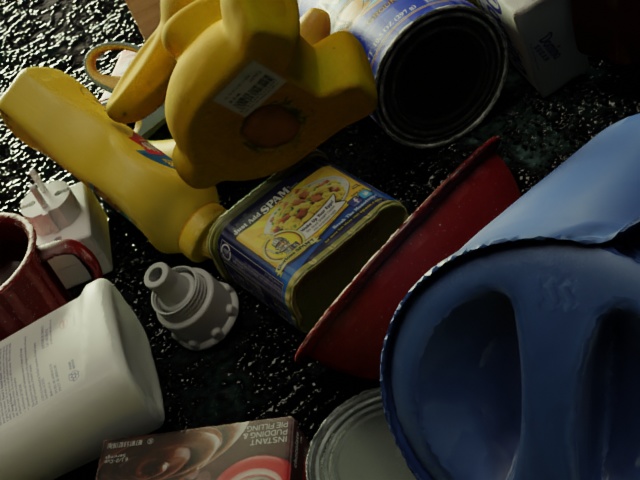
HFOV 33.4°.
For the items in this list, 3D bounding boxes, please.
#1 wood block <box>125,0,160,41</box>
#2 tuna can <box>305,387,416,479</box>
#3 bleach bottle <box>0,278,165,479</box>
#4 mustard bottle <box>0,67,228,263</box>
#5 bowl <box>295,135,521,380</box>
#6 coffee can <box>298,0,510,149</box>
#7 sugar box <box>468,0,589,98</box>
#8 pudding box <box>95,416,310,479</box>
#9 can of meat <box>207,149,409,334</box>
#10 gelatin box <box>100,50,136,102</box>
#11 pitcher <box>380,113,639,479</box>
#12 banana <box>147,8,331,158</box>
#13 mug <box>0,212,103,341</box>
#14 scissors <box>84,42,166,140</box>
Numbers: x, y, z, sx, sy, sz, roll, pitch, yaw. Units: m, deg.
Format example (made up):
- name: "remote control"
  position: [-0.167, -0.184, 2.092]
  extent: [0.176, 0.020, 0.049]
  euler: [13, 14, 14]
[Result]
- name: "wood block"
  position: [-0.091, -0.276, 0.975]
  extent: [0.206, 0.090, 0.091]
  euler: [-25, 39, -1]
- name: "tuna can"
  position: [0.038, 0.116, 0.534]
  extent: [0.086, 0.033, 0.086]
  euler: [-14, 41, 12]
- name: "bleach bottle"
  position: [-0.220, 0.121, 0.632]
  extent: [0.251, 0.068, 0.102]
  euler: [-26, 39, 1]
- name: "mustard bottle"
  position: [-0.127, -0.043, 0.728]
  extent: [0.192, 0.096, 0.058]
  euler: [37, 89, 20]
- name: "bowl"
  position: [0.060, 0.022, 0.567]
  extent: [0.055, 0.162, 0.162]
  euler: [42, 67, 8]
- name: "coffee can"
  position: [0.052, -0.141, 0.751]
  extent: [0.102, 0.103, 0.140]
  euler: [-30, 41, -7]
- name: "sugar box"
  position: [0.115, -0.187, 0.748]
  extent: [0.048, 0.093, 0.176]
  euler: [-32, 54, 4]
- name: "pudding box"
  position: [-0.063, 0.143, 0.549]
  extent: [0.114, 0.039, 0.090]
  euler: [-11, 42, 15]
- name: "can of meat"
  position: [-0.004, 0.001, 0.661]
  extent: [0.102, 0.057, 0.084]
  euler: [-40, 44, -18]
- name: "gelatin box"
  position: [-0.131, -0.135, 0.888]
  extent: [0.089, 0.030, 0.073]
  euler: [-8, 43, 18]
- name: "pitcher"
  position: [0.128, 0.030, 0.473]
  extent: [0.149, 0.145, 0.242]
  euler: [-13, 13, 32]
- name: "banana"
  position: [-0.061, -0.088, 0.759]
  extent: [0.198, 0.069, 0.037]
  euler: [-28, 14, 26]
- name: "mug"
  position: [-0.197, 0.038, 0.693]
  extent: [0.117, 0.081, 0.093]
  euler: [-25, 40, -1]
- name: "scissors"
  position: [-0.106, -0.093, 0.832]
  extent: [0.202, 0.016, 0.096]
  euler: [26, 96, 18]
